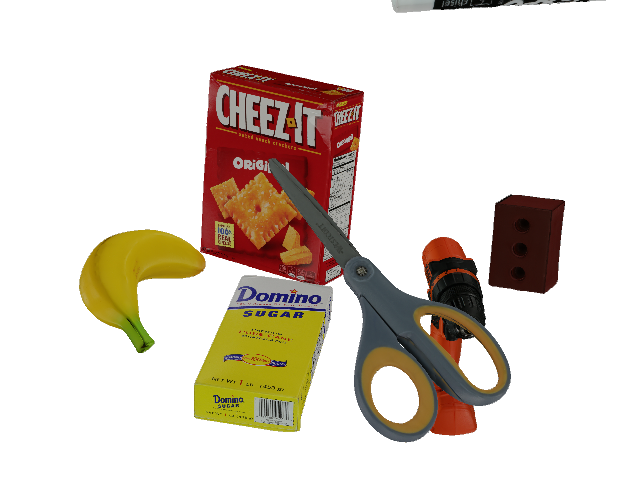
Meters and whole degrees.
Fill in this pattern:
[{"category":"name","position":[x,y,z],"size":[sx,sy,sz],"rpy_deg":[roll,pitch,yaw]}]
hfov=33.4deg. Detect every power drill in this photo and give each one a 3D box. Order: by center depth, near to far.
[{"category":"power drill","position":[0.141,0.110,1.136],"size":[0.057,0.188,0.184],"rpy_deg":[0,24,-1]}]

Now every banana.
[{"category":"banana","position":[-0.128,0.024,0.751],"size":[0.037,0.069,0.197],"rpy_deg":[-36,9,14]}]

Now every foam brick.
[{"category":"foam brick","position":[0.184,0.002,0.949],"size":[0.053,0.078,0.051],"rpy_deg":[8,16,24]}]

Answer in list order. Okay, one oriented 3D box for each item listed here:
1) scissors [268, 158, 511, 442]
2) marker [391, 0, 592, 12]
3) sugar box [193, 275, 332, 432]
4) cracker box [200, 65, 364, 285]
[{"category":"scissors","position":[0.017,0.038,0.622],"size":[0.202,0.096,0.016],"rpy_deg":[37,-23,16]},{"category":"marker","position":[0.089,-0.104,0.429],"size":[0.121,0.020,0.020],"rpy_deg":[-4,0,-4]},{"category":"sugar box","position":[-0.048,0.097,0.969],"size":[0.093,0.048,0.176],"rpy_deg":[8,34,6]},{"category":"cracker box","position":[-0.047,-0.072,1.183],"size":[0.164,0.214,0.072],"rpy_deg":[16,24,27]}]
